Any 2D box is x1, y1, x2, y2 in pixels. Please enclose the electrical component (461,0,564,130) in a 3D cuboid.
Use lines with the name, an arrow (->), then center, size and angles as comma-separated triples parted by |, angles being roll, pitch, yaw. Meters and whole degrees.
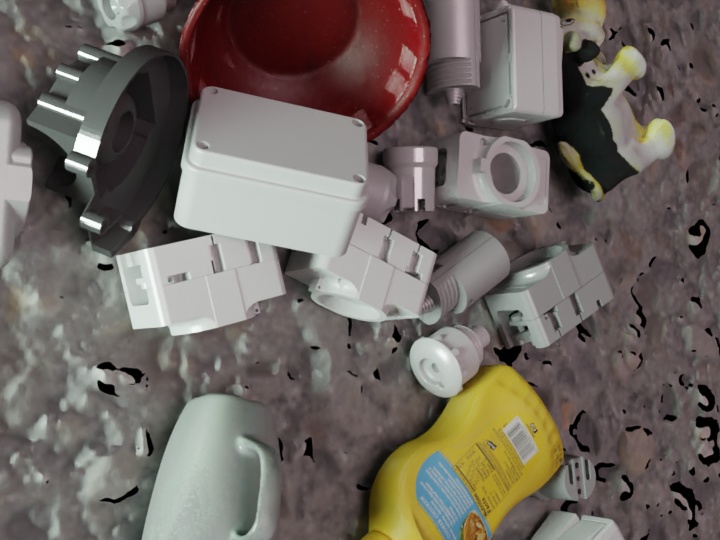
electrical component -> 0.119, -0.161, 0.831 | 0.061, 0.062, 0.096 | 1, 86, -34

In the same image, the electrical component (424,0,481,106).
electrical component -> 0.069, -0.164, 0.808 | 0.043, 0.043, 0.081 | 1, 85, -35

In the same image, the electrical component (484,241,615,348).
electrical component -> 0.147, 0.016, 0.844 | 0.089, 0.050, 0.055 | -31, 103, -32

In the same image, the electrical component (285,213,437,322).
electrical component -> 0.000, 0.000, 0.743 | 0.089, 0.050, 0.055 | 27, 71, -30

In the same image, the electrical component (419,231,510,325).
electrical component -> 0.069, 0.009, 0.794 | 0.081, 0.043, 0.043 | -35, 106, -31

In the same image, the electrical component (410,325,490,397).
electrical component -> 0.071, 0.061, 0.792 | 0.062, 0.048, 0.048 | -30, 103, -39

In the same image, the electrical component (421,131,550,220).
electrical component -> 0.097, -0.070, 0.812 | 0.089, 0.056, 0.050 | 8, 82, -34

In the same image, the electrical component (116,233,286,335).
electrical component -> -0.098, 0.007, 0.675 | 0.089, 0.050, 0.055 | -15, 94, -34

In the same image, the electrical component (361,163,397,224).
electrical component -> -0.008, -0.057, 0.747 | 0.062, 0.043, 0.043 | 13, 79, -32

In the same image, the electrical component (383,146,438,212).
electrical component -> 0.037, -0.065, 0.781 | 0.040, 0.040, 0.046 | -2, 92, -35

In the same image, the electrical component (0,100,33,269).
electrical component -> -0.219, -0.047, 0.594 | 0.059, 0.054, 0.095 | 6, 83, -34

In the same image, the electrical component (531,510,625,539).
electrical component -> 0.156, 0.234, 0.826 | 0.096, 0.062, 0.061 | -37, 107, -31

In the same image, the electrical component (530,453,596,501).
electrical component -> 0.155, 0.161, 0.840 | 0.040, 0.046, 0.040 | 3, 85, -34

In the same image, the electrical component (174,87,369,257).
electrical component -> -0.053, -0.062, 0.667 | 0.113, 0.057, 0.078 | 11, 41, -11

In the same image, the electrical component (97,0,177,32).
electrical component -> -0.132, -0.173, 0.676 | 0.061, 0.035, 0.035 | -29, 103, -35
